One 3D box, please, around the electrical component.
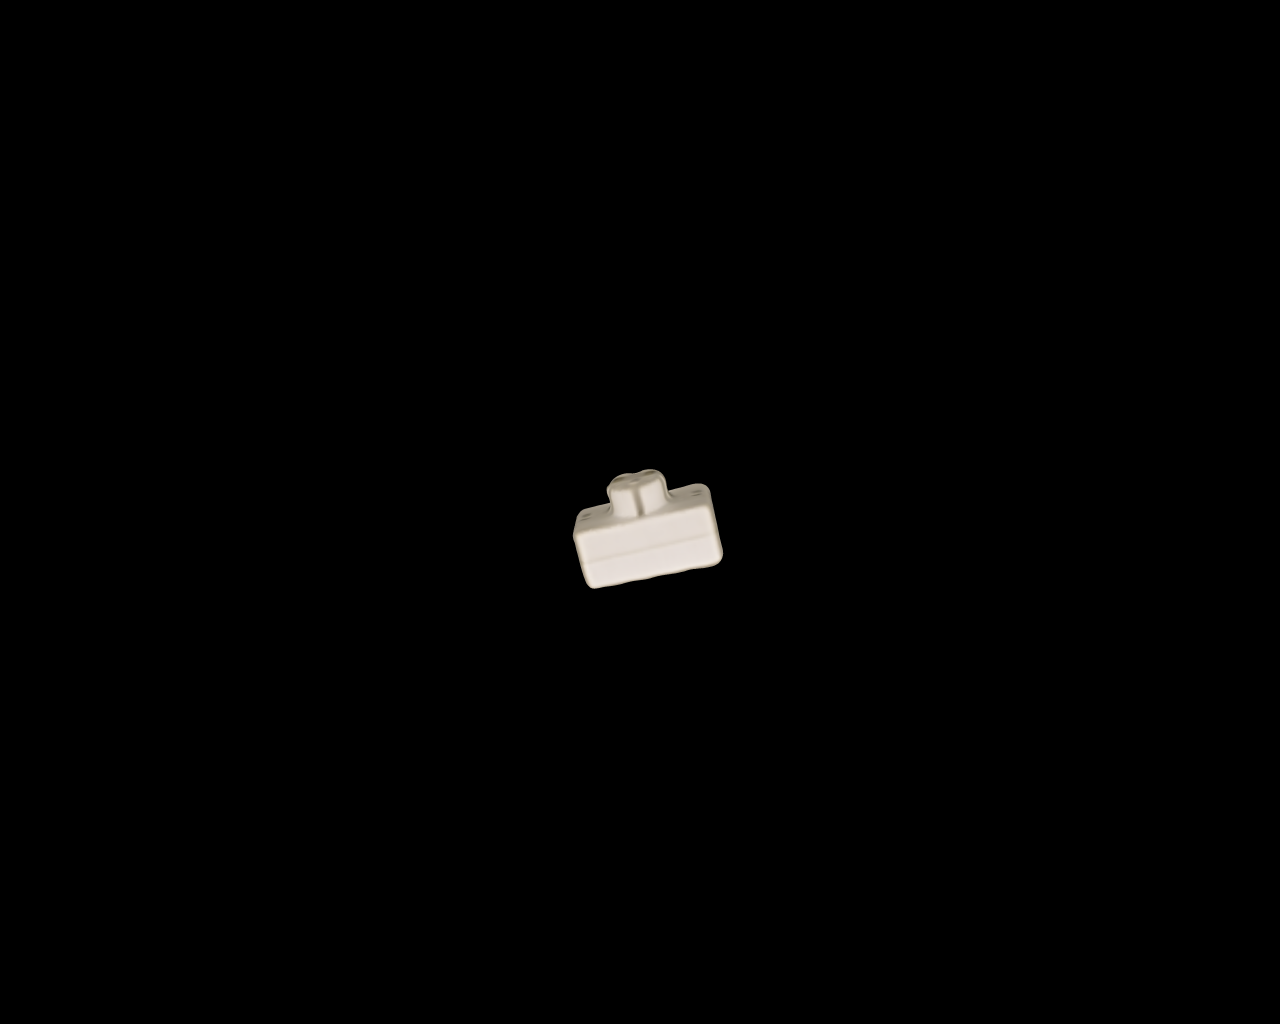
[{"bbox_3d":[0.001,-0.003,0.650,0.083,0.075,0.047,-13,16,4],"label":"electrical component"}]
